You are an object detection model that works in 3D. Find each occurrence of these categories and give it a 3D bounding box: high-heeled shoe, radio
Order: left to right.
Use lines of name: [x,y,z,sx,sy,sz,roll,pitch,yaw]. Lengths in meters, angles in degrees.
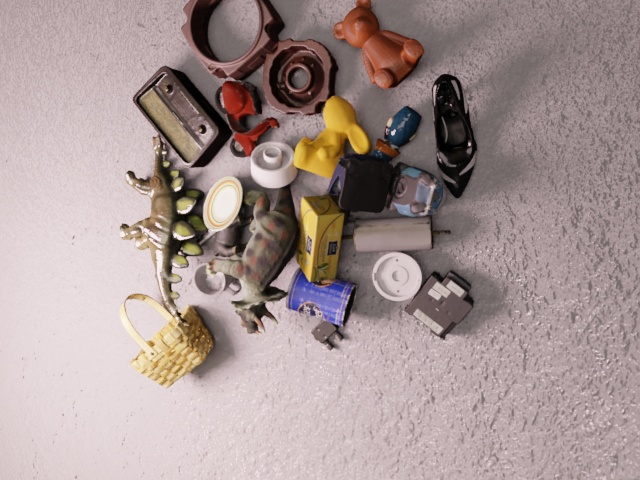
radio: [-0.330,-0.297,1.298,0.131,0.073,0.229,-42,85,18]
high-heeled shoe: [0.271,-0.208,1.094,0.086,0.145,0.248,-7,94,18]

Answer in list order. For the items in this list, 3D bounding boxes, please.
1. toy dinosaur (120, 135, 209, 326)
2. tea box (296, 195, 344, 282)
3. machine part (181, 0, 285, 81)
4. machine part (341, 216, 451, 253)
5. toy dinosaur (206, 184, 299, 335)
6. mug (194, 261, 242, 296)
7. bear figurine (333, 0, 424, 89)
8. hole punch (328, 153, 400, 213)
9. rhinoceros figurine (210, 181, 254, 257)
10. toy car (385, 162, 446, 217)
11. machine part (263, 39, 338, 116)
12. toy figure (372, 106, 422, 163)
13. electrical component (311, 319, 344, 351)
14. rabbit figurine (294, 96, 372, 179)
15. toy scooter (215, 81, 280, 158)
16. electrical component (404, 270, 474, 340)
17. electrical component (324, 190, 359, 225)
toy dinosaur: [-0.380,-0.027,1.317,0.199,0.105,0.471,-3,87,15]
tea box: [-0.002,-0.004,1.196,0.068,0.098,0.169,-5,120,-21]
machine part: [-0.201,-0.486,1.229,0.201,0.087,0.201,-35,85,18]
machine part: [0.162,-0.013,1.183,0.243,0.079,0.079,-4,96,13]
toy dinosaur: [-0.115,0.016,1.204,0.192,0.131,0.404,23,87,26]
mug: [-0.236,0.089,1.305,0.110,0.107,0.080,29,106,7]
bear figurine: [0.117,-0.416,1.124,0.120,0.132,0.196,-40,91,13]
hole punch: [0.085,-0.127,1.149,0.142,0.092,0.115,7,110,-19]
rhinoceros figurine: [-0.223,-0.051,1.306,0.112,0.073,0.190,7,101,25]
toy car: [0.214,-0.101,1.144,0.103,0.162,0.109,9,97,-30]
machine part: [-0.045,-0.364,1.215,0.180,0.056,0.179,3,99,17]
toy figure: [0.161,-0.216,1.173,0.064,0.058,0.154,41,111,14]
electrical component: [0.010,0.217,1.293,0.094,0.021,0.063,46,108,6]
rabbit figurine: [0.034,-0.223,1.177,0.162,0.122,0.173,19,102,8]
toy scooter: [-0.163,-0.289,1.243,0.135,0.075,0.183,-12,95,28]
electrical component: [0.271,0.136,1.187,0.115,0.058,0.134,39,106,6]
electrical component: [0.049,-0.079,1.234,0.102,0.045,0.078,8,128,18]
